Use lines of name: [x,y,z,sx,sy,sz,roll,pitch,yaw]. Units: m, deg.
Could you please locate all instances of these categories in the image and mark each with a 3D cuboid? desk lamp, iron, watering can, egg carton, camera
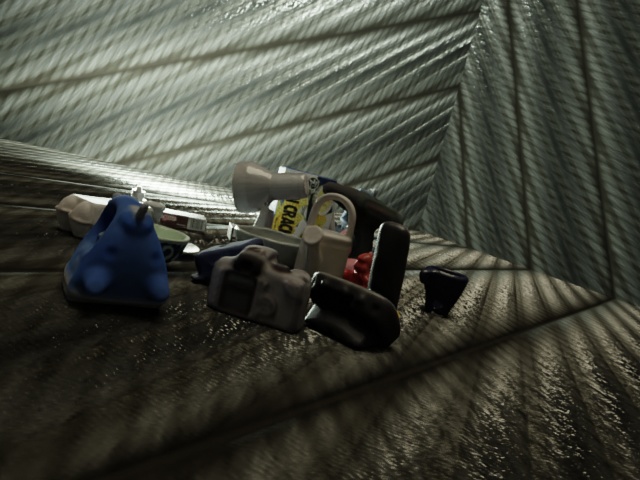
desk lamp: [-0.116,-0.066,1.333,0.203,0.213,0.118,16,7,8]
iron: [-0.273,-0.001,0.768,0.119,0.141,0.257,10,8,-32]
watering can: [0.012,0.005,1.116,0.101,0.194,0.173,14,7,-3]
egg carton: [-0.419,-0.042,1.097,0.107,0.069,0.151,19,8,34]
camera: [-0.075,0.062,0.858,0.143,0.101,0.137,16,7,11]

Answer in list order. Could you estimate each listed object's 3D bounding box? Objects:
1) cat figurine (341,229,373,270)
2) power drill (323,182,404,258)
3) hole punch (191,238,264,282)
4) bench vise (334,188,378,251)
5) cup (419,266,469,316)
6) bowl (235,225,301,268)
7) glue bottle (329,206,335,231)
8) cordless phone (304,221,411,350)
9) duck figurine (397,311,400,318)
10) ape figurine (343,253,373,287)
cat figurine: [0.056,0.036,1.279,0.127,0.118,0.067,16,7,13]
power drill: [0.093,-0.025,1.473,0.230,0.208,0.075,13,7,-15]
hole punch: [-0.156,0.031,0.974,0.101,0.091,0.109,15,7,6]
bench vise: [0.081,-0.061,1.686,0.207,0.220,0.121,14,7,-3]
cup: [0.245,0.108,1.195,0.118,0.095,0.091,10,8,-34]
bowl: [-0.106,0.023,1.215,0.167,0.075,0.167,15,7,-1]
glue bottle: [0.014,-0.042,1.591,0.078,0.173,0.037,16,7,11]
cordless phone: [0.062,0.055,0.847,0.147,0.185,0.094,19,8,33]
duck figurine: [0.107,0.101,0.994,0.077,0.086,0.104,13,7,-11]
ape figurine: [0.084,0.071,1.165,0.076,0.092,0.077,11,8,-31]
